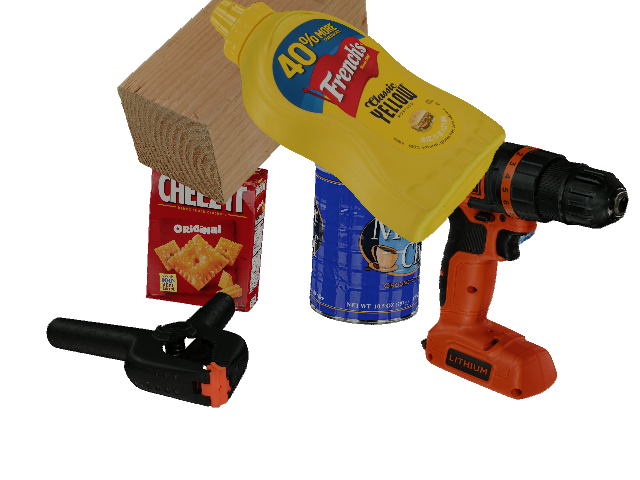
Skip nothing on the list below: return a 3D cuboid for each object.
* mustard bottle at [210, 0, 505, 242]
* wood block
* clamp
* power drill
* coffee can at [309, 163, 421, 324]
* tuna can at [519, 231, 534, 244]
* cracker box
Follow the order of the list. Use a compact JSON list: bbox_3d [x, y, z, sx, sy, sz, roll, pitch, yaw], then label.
[{"bbox_3d":[0.011,-0.086,0.647,0.192,0.096,0.058,37,-34,12],"label":"mustard bottle"},{"bbox_3d":[-0.055,-0.140,0.861,0.091,0.205,0.090,27,-31,24],"label":"wood block"},{"bbox_3d":[-0.108,0.082,0.848,0.164,0.036,0.210,-11,16,-30],"label":"clamp"},{"bbox_3d":[0.142,0.019,0.797,0.057,0.188,0.185,-16,24,-38],"label":"power drill"},{"bbox_3d":[0.043,-0.006,0.982,0.103,0.140,0.103,2,16,-1],"label":"coffee can"},{"bbox_3d":[0.204,-0.030,1.219,0.033,0.086,0.086,-32,14,-23],"label":"tuna can"},{"bbox_3d":[-0.172,-0.008,1.603,0.164,0.214,0.072,9,19,9],"label":"cracker box"}]
